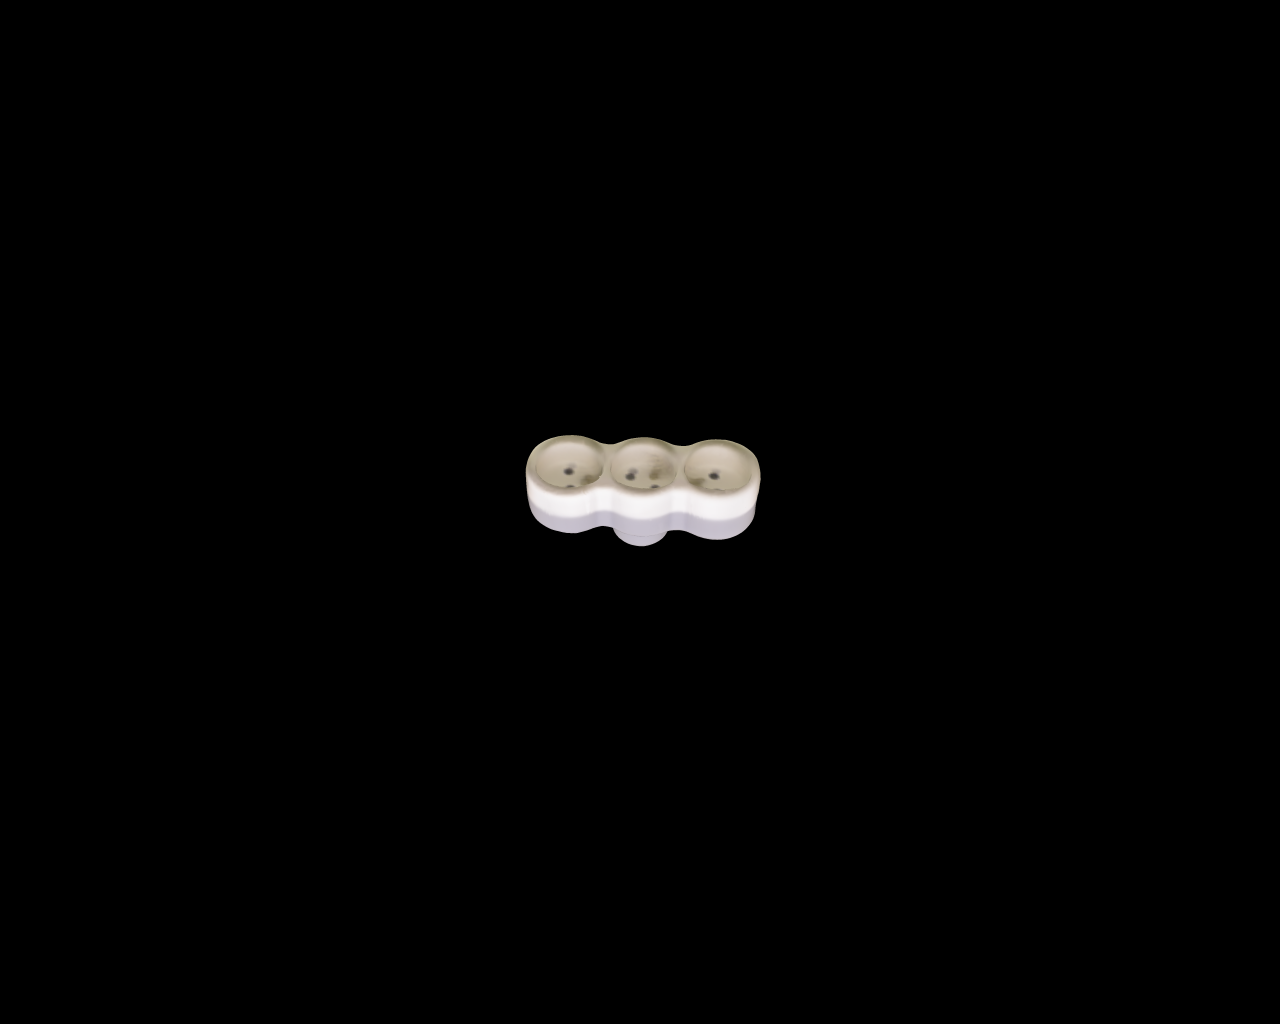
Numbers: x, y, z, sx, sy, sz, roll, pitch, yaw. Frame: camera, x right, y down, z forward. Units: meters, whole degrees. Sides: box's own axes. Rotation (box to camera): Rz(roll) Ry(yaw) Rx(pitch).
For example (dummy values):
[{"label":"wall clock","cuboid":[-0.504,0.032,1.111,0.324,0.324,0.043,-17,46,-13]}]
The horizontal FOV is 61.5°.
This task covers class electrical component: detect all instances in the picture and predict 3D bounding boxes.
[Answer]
[{"label":"electrical component","cuboid":[0.001,-0.003,0.650,0.138,0.052,0.073,2,-43,-2]}]
